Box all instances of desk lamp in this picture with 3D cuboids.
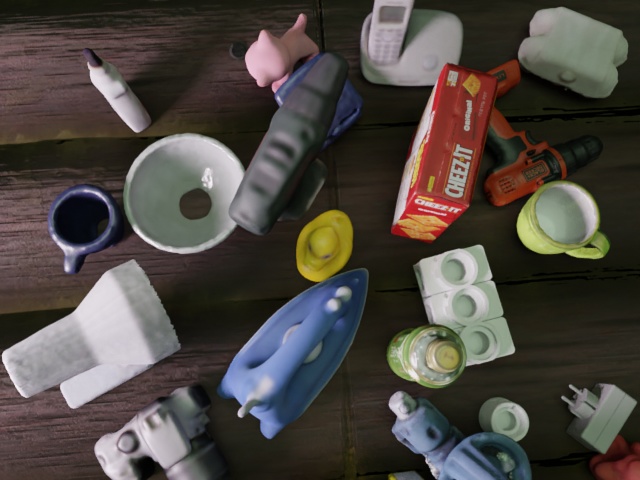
[{"bbox_3d":[-0.261,0.123,0.686,0.203,0.213,0.118,-30,81,-6],"label":"desk lamp"}]

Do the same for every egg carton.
[{"bbox_3d":[0.373,-0.276,0.849,0.150,0.069,0.107,23,80,3],"label":"egg carton"}]

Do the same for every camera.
[{"bbox_3d":[-0.186,0.271,0.717,0.143,0.101,0.137,-34,82,-7],"label":"camera"}]

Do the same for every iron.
[{"bbox_3d":[-0.018,0.125,0.728,0.118,0.141,0.258,39,81,6],"label":"iron"}]

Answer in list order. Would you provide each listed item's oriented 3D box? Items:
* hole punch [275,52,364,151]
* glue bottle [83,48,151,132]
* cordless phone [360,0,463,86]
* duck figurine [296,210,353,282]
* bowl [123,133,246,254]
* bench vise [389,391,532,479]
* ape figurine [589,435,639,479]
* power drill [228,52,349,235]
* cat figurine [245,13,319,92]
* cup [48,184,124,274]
[{"bbox_3d":[0.002,-0.194,0.814,0.109,0.091,0.101,-43,83,-8],"label":"hole punch"},{"bbox_3d":[-0.278,-0.208,0.768,0.037,0.173,0.078,-39,82,-8],"label":"glue bottle"},{"bbox_3d":[0.131,-0.291,0.787,0.147,0.185,0.094,-2,79,-1],"label":"cordless phone"},{"bbox_3d":[0.007,0.003,0.780,0.077,0.086,0.105,28,80,4],"label":"duck figurine"},{"bbox_3d":[-0.178,-0.058,0.792,0.167,0.075,0.167,0,79,-1],"label":"bowl"},{"bbox_3d":[0.163,0.270,0.665,0.207,0.220,0.121,25,80,4],"label":"bench vise"},{"bbox_3d":[0.393,0.294,0.731,0.078,0.092,0.076,-1,79,-1],"label":"ape figurine"},{"bbox_3d":[-0.034,-0.105,0.737,0.075,0.208,0.230,28,80,4],"label":"power drill"},{"bbox_3d":[-0.058,-0.266,0.812,0.067,0.118,0.128,39,81,6],"label":"cat figurine"},{"bbox_3d":[-0.305,-0.007,0.769,0.091,0.095,0.118,11,79,1],"label":"cup"}]
